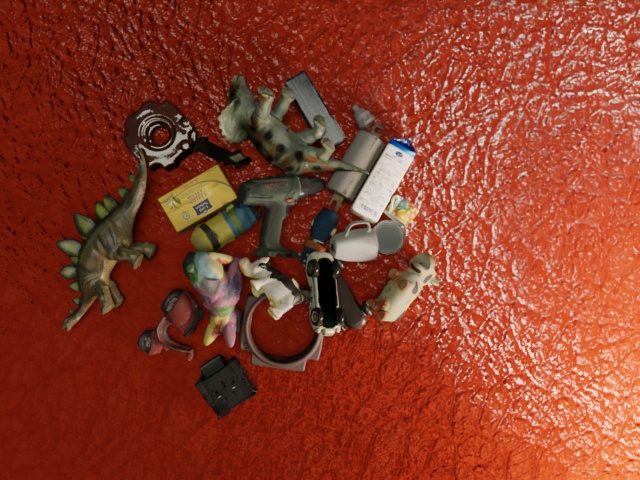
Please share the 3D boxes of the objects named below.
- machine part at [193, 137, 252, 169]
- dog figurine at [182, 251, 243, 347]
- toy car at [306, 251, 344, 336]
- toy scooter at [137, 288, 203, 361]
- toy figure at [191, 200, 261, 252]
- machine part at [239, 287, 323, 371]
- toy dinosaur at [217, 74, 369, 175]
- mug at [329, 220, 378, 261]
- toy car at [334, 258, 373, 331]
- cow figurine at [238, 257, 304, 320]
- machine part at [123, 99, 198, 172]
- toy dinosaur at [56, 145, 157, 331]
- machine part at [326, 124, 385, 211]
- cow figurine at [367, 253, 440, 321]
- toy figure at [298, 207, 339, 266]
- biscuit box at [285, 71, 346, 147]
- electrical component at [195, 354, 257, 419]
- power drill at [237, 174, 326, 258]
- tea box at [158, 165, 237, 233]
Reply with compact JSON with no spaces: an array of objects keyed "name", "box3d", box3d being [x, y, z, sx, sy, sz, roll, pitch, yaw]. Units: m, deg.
[{"name":"machine part","box3d":[-0.244,-0.214,1.332,0.139,0.084,0.039,24,122,7]},{"name":"dog figurine","box3d":[-0.247,0.142,1.268,0.109,0.191,0.219,-3,81,24]},{"name":"toy car","box3d":[0.009,0.125,1.267,0.073,0.056,0.201,5,71,-31]},{"name":"toy scooter","box3d":[-0.345,0.218,1.310,0.135,0.075,0.184,33,90,-1]},{"name":"toy figure","box3d":[-0.231,-0.035,1.313,0.180,0.089,0.082,-29,84,-3]},{"name":"machine part","box3d":[-0.090,0.210,1.316,0.201,0.087,0.201,9,89,-3]},{"name":"toy dinosaur","box3d":[-0.089,-0.238,1.292,0.405,0.131,0.192,44,129,-3]},{"name":"mug","box3d":[0.081,0.005,1.311,0.107,0.081,0.109,-7,127,-17]},{"name":"toy car","box3d":[0.051,0.129,1.322,0.089,0.053,0.202,-35,68,8]},{"name":"cow figurine","box3d":[-0.114,0.095,1.248,0.098,0.068,0.167,-34,79,-17]},{"name":"machine part","box3d":[-0.397,-0.258,1.329,0.179,0.056,0.179,0,88,-1]},{"name":"toy dinosaur","box3d":[-0.506,0.006,1.290,0.198,0.105,0.471,32,89,-1]},{"name":"machine part","box3d":[0.088,-0.184,1.339,0.079,0.079,0.243,29,88,-2]},{"name":"cow figurine","box3d":[0.216,0.116,1.324,0.086,0.127,0.195,43,104,38]},{"name":"toy figure","box3d":[-0.002,-0.004,1.339,0.057,0.064,0.154,23,93,-41]},{"name":"biscuit box","box3d":[-0.013,-0.320,1.346,0.063,0.059,0.202,-30,90,-1]},{"name":"electrical component","box3d":[-0.236,0.351,1.320,0.115,0.058,0.134,-34,91,-5]},{"name":"power drill","box3d":[-0.086,-0.057,1.302,0.232,0.086,0.207,2,95,-31]},{"name":"tea box","box3d":[-0.297,-0.100,1.323,0.170,0.068,0.098,-32,90,-4]}]
